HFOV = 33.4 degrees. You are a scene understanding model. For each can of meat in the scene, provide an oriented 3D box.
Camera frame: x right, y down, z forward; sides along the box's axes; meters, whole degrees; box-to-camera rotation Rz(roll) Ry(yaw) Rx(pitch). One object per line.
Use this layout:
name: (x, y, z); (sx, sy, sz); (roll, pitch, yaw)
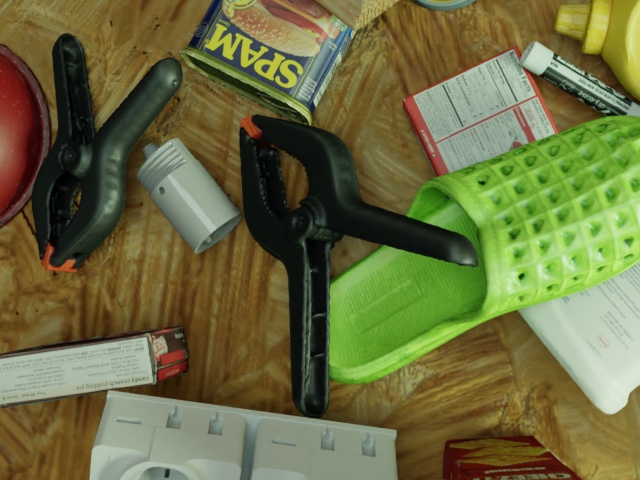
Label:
can of meat: (-0.033, -0.140, 0.745); (0.102, 0.057, 0.084); (28, 87, 7)

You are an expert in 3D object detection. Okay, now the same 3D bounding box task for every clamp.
clamp: (-0.005, 0.001, 0.709); (0.165, 0.036, 0.210); (-53, 53, 22)
clamp: (-0.169, -0.065, 0.757); (0.120, 0.039, 0.171); (30, 98, 39)

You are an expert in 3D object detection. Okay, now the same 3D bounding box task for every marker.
marker: (0.190, -0.096, 0.721); (0.121, 0.020, 0.020); (29, 89, -7)

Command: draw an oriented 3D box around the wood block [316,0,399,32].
wood block: (-0.016, -0.248, 0.709); (0.206, 0.090, 0.090); (41, 55, 12)

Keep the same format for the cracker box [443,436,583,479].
cracker box: (0.112, 0.208, 0.624); (0.072, 0.213, 0.164); (-4, 86, 5)

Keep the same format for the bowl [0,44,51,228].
bowl: (-0.280, -0.078, 0.768); (0.162, 0.055, 0.162); (0, 86, 6)

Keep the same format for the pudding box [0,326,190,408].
pudding box: (-0.154, 0.085, 0.724); (0.113, 0.090, 0.039); (-11, 86, 6)

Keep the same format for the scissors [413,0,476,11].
scissors: (0.146, -0.183, 0.748); (0.202, 0.016, 0.096); (27, 91, 8)

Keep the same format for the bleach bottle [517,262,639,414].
bleach bottle: (0.249, -0.005, 0.676); (0.251, 0.068, 0.102); (-41, 73, 12)

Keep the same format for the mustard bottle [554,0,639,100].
mustard bottle: (0.253, -0.133, 0.710); (0.191, 0.058, 0.096); (11, 101, 7)

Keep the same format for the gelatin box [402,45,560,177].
gelatin box: (0.112, -0.081, 0.737); (0.089, 0.030, 0.073); (-25, 82, 4)
